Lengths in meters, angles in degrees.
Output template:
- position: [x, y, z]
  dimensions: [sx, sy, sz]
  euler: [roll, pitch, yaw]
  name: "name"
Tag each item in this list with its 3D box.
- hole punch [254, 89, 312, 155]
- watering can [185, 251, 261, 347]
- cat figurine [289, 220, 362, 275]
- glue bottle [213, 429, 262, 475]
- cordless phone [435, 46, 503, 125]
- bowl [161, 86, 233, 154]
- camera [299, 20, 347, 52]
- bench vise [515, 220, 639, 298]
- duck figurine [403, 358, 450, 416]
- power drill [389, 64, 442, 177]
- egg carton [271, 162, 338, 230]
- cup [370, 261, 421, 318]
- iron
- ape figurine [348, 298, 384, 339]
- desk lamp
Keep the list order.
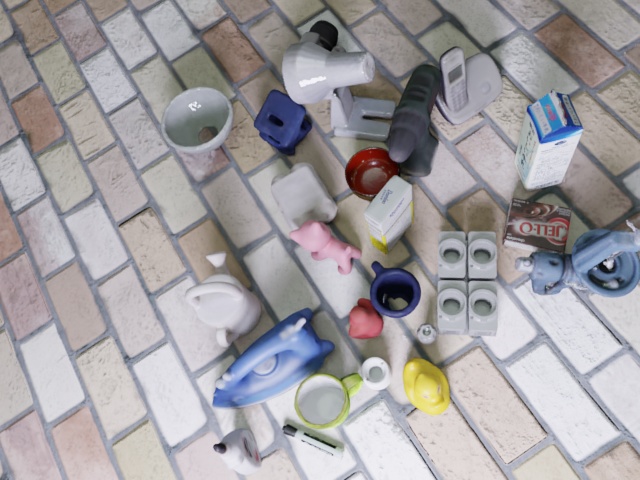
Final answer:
- position: [-0.084, -0.255, 1.244]
  dimensions: [0.108, 0.091, 0.101]
  euler: [36, 79, 21]
  name: "hole punch"
- position: [-0.187, 0.107, 1.067]
  dimensions: [0.101, 0.194, 0.172]
  euler: [-30, 66, -1]
  name: "watering can"
- position: [0.010, 0.004, 1.110]
  dimensions: [0.127, 0.118, 0.067]
  euler: [24, 75, 19]
  name: "cat figurine"
- position: [-0.146, 0.358, 0.972]
  dimensions: [0.037, 0.173, 0.078]
  euler: [-28, 66, 0]
  name: "glue bottle"
- position: [0.296, -0.332, 1.148]
  dimensions: [0.147, 0.185, 0.094]
  euler: [-39, 67, -5]
  name: "cordless phone"
- position: [-0.266, -0.257, 1.290]
  dimensions: [0.167, 0.075, 0.167]
  euler: [-4, 68, 10]
  name: "bowl"
- position: [0.005, -0.427, 1.288]
  dimensions: [0.143, 0.101, 0.137]
  euler: [16, 73, 17]
  name: "camera"
- position: [0.444, 0.043, 0.953]
  dimensions: [0.207, 0.220, 0.121]
  euler: [-18, 66, 4]
  name: "bench vise"
- position: [0.184, 0.251, 0.996]
  dimensions: [0.077, 0.086, 0.104]
  euler: [-30, 66, -1]
  name: "duck figurine"
- position: [0.185, -0.210, 1.109]
  dimensions: [0.075, 0.209, 0.230]
  euler: [12, 72, 16]
  name: "power drill"
- position: [-0.036, -0.085, 1.180]
  dimensions: [0.107, 0.069, 0.150]
  euler: [-31, 66, -2]
  name: "egg carton"
- position: [0.134, 0.098, 1.061]
  dimensions: [0.092, 0.095, 0.117]
  euler: [-34, 66, -3]
  name: "cup"
- position: [-0.108, 0.223, 1.035]
  dimensions: [0.258, 0.142, 0.118]
  euler: [-35, 66, -3]
  name: "iron"
- position: [0.078, 0.145, 1.055]
  dimensions: [0.076, 0.092, 0.078]
  euler: [35, 79, 21]
  name: "ape figurine"
- position: [0.043, -0.311, 1.174]
  dimensions: [0.202, 0.214, 0.118]
  euler: [9, 71, 15]
  name: "desk lamp"
